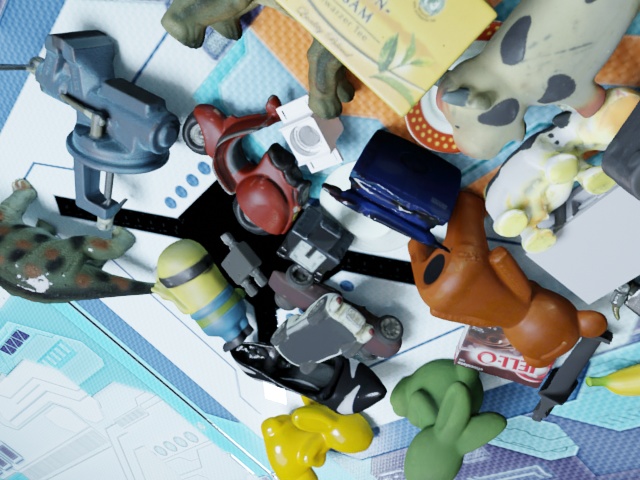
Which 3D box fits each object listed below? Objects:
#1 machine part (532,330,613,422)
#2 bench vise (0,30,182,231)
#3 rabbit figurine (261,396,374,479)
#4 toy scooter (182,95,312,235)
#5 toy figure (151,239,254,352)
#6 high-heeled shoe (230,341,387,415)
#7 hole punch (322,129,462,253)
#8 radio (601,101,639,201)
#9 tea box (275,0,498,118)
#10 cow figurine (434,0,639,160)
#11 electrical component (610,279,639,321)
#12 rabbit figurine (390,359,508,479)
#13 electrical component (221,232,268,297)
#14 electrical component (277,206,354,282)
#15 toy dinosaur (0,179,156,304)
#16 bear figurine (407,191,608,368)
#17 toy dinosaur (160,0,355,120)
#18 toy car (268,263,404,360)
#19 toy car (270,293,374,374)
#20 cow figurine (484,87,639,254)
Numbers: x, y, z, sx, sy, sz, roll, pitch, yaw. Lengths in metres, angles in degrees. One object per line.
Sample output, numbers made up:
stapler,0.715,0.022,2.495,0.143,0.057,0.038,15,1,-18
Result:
machine part,0.306,0.159,0.657,0.039,0.084,0.138,39,128,33
bench vise,-0.280,-0.123,0.668,0.224,0.129,0.240,22,123,6
rabbit figurine,-0.001,0.318,0.896,0.173,0.122,0.162,-14,109,15
toy scooter,-0.070,-0.094,0.628,0.135,0.075,0.183,-27,106,36
toy figure,-0.166,0.078,0.793,0.089,0.082,0.180,-37,98,20
high-heeled shoe,-0.026,0.188,0.792,0.145,0.086,0.249,36,150,-28
hole punch,0.085,-0.055,0.558,0.142,0.116,0.092,30,103,1
radio,0.330,-0.111,0.392,0.131,0.073,0.229,26,111,-4
tea box,0.035,-0.186,0.398,0.169,0.068,0.098,40,117,-4
cow figurine,0.172,-0.150,0.434,0.127,0.086,0.194,18,121,-18
electrical component,0.360,0.070,0.563,0.102,0.045,0.078,49,128,16
rabbit figurine,0.171,0.251,0.713,0.121,0.170,0.159,37,131,-6
electrical component,-0.113,0.034,0.765,0.094,0.021,0.063,50,137,3
electrical component,-0.001,-0.002,0.662,0.075,0.048,0.119,32,146,-1
toy dinosaur,-0.421,0.031,0.797,0.405,0.192,0.131,19,132,11
bear figurine,0.208,0.053,0.605,0.196,0.132,0.120,22,133,-15
toy dinosaur,-0.056,-0.261,0.479,0.471,0.105,0.198,27,123,-12
toy car,0.023,0.096,0.740,0.202,0.053,0.089,31,149,3
toy car,-0.002,0.122,0.699,0.073,0.056,0.202,44,144,-5
cow figurine,0.224,-0.077,0.508,0.068,0.098,0.167,23,122,-19
